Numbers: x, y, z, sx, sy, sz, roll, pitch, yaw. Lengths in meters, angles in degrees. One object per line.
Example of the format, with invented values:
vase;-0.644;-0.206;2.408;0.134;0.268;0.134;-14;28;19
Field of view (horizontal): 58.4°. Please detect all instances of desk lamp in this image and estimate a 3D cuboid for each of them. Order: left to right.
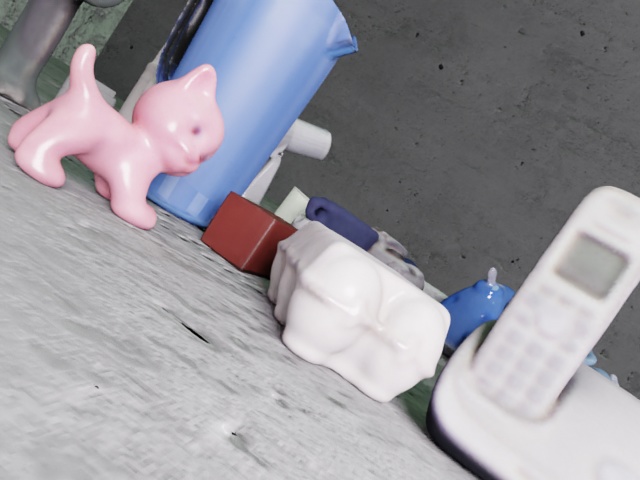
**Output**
desk lamp;-0.087;-0.147;1.074;0.204;0.213;0.117;32;3;-26

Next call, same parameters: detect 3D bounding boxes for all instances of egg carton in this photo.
egg carton;0.020;0.043;0.382;0.107;0.069;0.150;32;2;-15

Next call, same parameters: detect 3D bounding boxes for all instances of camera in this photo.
camera;0.095;0.053;0.803;0.137;0.101;0.142;31;3;-44

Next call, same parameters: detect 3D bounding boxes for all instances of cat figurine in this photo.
cat figurine;-0.119;-0.077;0.384;0.128;0.117;0.067;31;3;-46

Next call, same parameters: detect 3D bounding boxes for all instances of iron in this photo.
iron;0.262;0.134;0.866;0.118;0.141;0.259;35;3;40

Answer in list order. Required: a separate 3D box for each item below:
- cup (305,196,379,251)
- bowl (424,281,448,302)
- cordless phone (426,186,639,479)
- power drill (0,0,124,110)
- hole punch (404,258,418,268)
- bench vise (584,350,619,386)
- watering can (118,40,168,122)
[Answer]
cup;0.007;0.003;0.714;0.091;0.095;0.118;35;3;41
bowl;0.188;0.120;0.975;0.167;0.074;0.167;33;2;-1
cordless phone;0.162;0.070;0.319;0.147;0.185;0.094;34;2;19
power drill;-0.281;-0.247;0.591;0.076;0.208;0.228;31;3;-46
hole punch;0.097;0.052;0.955;0.101;0.091;0.108;32;2;-15
bench vise;0.307;0.124;0.719;0.208;0.219;0.121;31;3;-38
watering can;-0.179;-0.178;0.718;0.101;0.194;0.172;32;2;-22
